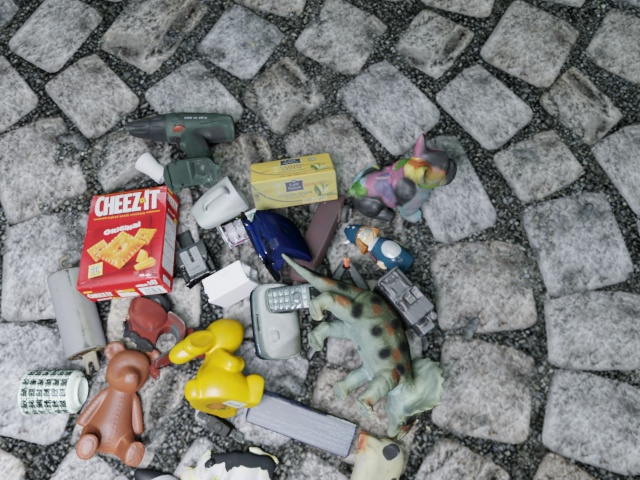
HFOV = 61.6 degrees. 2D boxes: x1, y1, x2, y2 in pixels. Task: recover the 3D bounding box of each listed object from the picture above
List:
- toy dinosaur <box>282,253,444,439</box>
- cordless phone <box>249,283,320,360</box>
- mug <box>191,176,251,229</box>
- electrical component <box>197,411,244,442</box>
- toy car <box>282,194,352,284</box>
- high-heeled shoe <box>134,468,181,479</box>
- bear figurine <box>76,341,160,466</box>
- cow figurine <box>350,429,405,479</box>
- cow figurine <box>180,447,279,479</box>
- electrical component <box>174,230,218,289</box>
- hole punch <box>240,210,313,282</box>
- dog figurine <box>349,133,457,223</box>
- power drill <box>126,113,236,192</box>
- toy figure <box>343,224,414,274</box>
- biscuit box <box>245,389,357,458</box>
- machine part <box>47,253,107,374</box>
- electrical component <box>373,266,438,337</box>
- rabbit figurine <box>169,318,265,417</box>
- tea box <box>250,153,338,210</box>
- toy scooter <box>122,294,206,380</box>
[{"bbox_3d":[0.092,0.177,0.974,0.192,0.131,0.404,-21,85,-29],"label":"toy dinosaur"},{"bbox_3d":[-0.038,0.150,1.032,0.184,0.088,0.146,-9,74,1],"label":"cordless phone"},{"bbox_3d":[-0.209,-0.070,1.095,0.107,0.109,0.081,-37,85,4],"label":"mug"},{"bbox_3d":[-0.184,0.345,0.997,0.094,0.063,0.021,33,77,8],"label":"electrical component"},{"bbox_3d":[-0.002,-0.003,1.099,0.089,0.053,0.202,16,73,26],"label":"toy car"},{"bbox_3d":[-0.242,0.486,0.917,0.249,0.145,0.086,35,77,7],"label":"high-heeled shoe"},{"bbox_3d":[-0.362,0.292,0.986,0.120,0.132,0.196,23,78,-24],"label":"bear figurine"},{"bbox_3d":[0.104,0.454,0.959,0.127,0.085,0.195,14,74,11],"label":"cow figurine"},{"bbox_3d":[-0.164,0.417,0.975,0.167,0.068,0.098,16,70,1],"label":"cow figurine"},{"bbox_3d":[-0.259,0.032,1.093,0.075,0.047,0.119,-23,77,-6],"label":"electrical component"},{"bbox_3d":[-0.083,0.002,1.035,0.092,0.115,0.142,-28,56,4],"label":"hole punch"},{"bbox_3d":[0.158,-0.121,1.046,0.192,0.219,0.108,5,71,1],"label":"dog figurine"},{"bbox_3d":[-0.287,-0.191,1.115,0.232,0.085,0.207,-8,41,-9],"label":"power drill"},{"bbox_3d":[0.117,0.011,1.094,0.154,0.057,0.064,34,39,10],"label":"toy figure"},{"bbox_3d":[-0.036,0.337,1.001,0.203,0.059,0.063,19,77,5],"label":"biscuit box"},{"bbox_3d":[-0.475,0.143,1.048,0.079,0.079,0.243,-21,76,-5],"label":"machine part"},{"bbox_3d":[0.165,0.122,1.031,0.058,0.115,0.134,-38,76,-7],"label":"electrical component"},{"bbox_3d":[-0.191,0.222,0.986,0.162,0.122,0.173,23,52,-26],"label":"rabbit figurine"},{"bbox_3d":[-0.054,-0.120,1.101,0.170,0.068,0.098,-10,33,-3],"label":"tea box"},{"bbox_3d":[-0.305,0.187,1.019,0.184,0.075,0.135,33,49,5],"label":"toy scooter"}]
